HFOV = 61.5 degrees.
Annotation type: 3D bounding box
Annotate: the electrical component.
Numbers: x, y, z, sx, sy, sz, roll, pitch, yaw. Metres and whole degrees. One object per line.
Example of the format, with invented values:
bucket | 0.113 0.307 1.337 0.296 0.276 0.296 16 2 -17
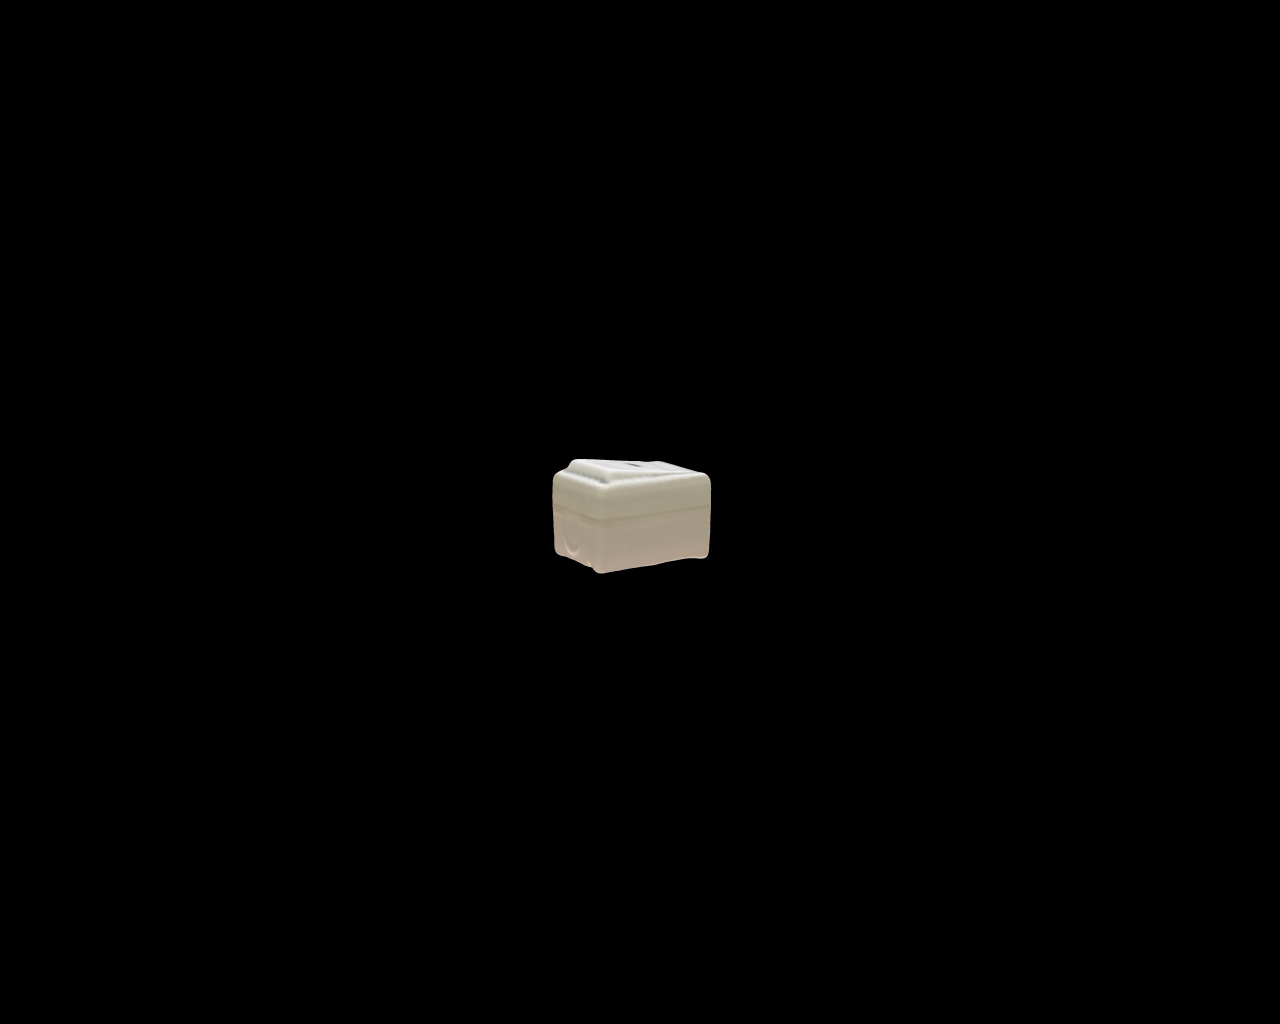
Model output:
electrical component | 0.001 -0.003 0.650 0.096 0.061 0.062 -8 15 -30
